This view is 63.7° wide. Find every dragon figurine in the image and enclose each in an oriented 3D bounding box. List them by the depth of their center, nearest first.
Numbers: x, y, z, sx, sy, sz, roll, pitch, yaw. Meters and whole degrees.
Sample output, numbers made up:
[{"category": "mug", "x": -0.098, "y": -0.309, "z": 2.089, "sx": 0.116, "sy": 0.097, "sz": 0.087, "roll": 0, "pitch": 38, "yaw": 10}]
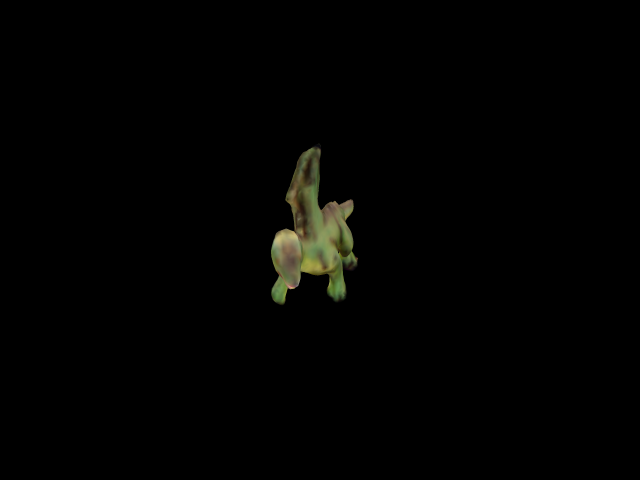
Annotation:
[{"category": "dragon figurine", "x": 0.003, "y": -0.043, "z": 0.850, "sx": 0.122, "sy": 0.237, "sz": 0.420, "roll": 8, "pitch": 37, "yaw": 11}]
